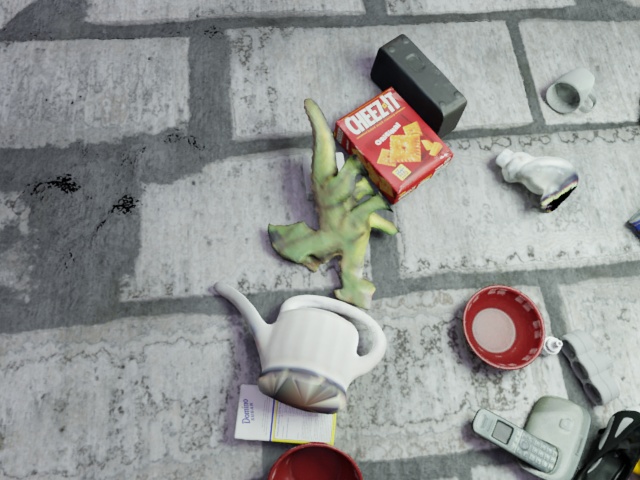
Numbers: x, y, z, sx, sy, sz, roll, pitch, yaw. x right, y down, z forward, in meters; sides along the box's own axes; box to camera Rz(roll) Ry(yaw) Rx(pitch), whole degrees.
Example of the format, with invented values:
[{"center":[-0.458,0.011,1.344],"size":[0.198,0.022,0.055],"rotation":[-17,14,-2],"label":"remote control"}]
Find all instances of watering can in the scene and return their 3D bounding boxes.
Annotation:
[{"center":[-0.056,0.186,0.933],"size":[0.348,0.101,0.230],"rotation":[11,44,6],"label":"watering can"}]

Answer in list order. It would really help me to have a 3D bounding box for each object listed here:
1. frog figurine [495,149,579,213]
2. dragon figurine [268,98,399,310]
[{"center":[0.466,-0.149,1.105],"size":[0.138,0.120,0.162],"rotation":[-10,58,-42],"label":"frog figurine"},{"center":[0.003,-0.051,1.017],"size":[0.242,0.122,0.412],"rotation":[-34,84,4],"label":"dragon figurine"}]
